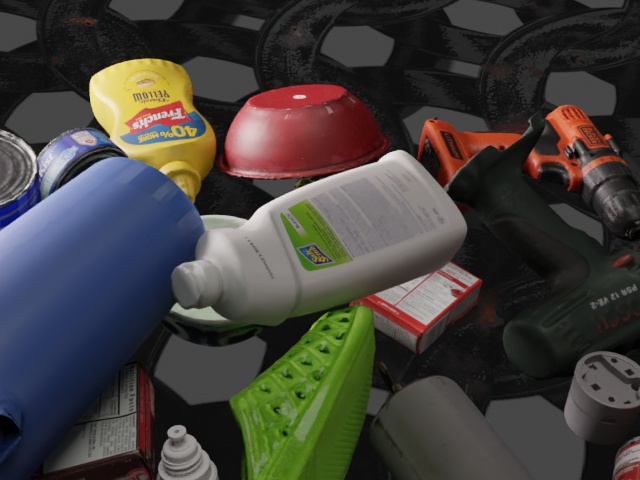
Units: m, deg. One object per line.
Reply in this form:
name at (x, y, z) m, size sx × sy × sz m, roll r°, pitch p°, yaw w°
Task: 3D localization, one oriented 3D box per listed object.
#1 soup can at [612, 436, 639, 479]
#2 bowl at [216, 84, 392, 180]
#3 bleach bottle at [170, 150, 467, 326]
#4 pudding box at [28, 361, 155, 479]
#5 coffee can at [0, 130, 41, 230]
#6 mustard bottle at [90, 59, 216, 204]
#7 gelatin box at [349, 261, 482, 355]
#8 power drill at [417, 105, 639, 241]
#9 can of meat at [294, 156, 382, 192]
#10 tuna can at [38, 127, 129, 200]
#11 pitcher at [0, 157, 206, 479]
soup can at (0.222, 0.188, 0.700) m, size 0.068 × 0.068 × 0.102 m, roll 17°, pitch 42°, yaw 12°
bowl at (-0.018, -0.104, 0.968) m, size 0.162 × 0.055 × 0.162 m, roll -6°, pitch 20°, yaw 2°
bleach bottle at (-0.005, 0.001, 0.763) m, size 0.250 × 0.068 × 0.103 m, roll -15°, pitch 57°, yaw -45°
pudding box at (-0.166, 0.134, 0.705) m, size 0.113 × 0.039 × 0.090 m, roll -14°, pitch 34°, yaw 1°
coffee can at (-0.256, 0.002, 0.795) m, size 0.102 × 0.140 × 0.103 m, roll 4°, pitch 41°, yaw -3°
mustard bottle at (-0.148, -0.094, 0.982) m, size 0.096 × 0.058 × 0.192 m, roll -9°, pitch 44°, yaw -19°
gelatin box at (0.079, 0.046, 0.874) m, size 0.073 × 0.030 × 0.089 m, roll 31°, pitch 46°, yaw 27°
power drill at (0.196, -0.060, 0.991) m, size 0.187 × 0.057 × 0.184 m, roll -2°, pitch 38°, yaw -14°
can of meat at (0.040, -0.025, 0.930) m, size 0.083 × 0.057 × 0.102 m, roll -24°, pitch 49°, yaw -33°
tuna can at (-0.202, -0.051, 0.905) m, size 0.086 × 0.086 × 0.034 m, roll -30°, pitch 55°, yaw -35°
pitcher at (-0.187, 0.052, 0.686) m, size 0.149 × 0.145 × 0.242 m, roll 31°, pitch 47°, yaw 11°
